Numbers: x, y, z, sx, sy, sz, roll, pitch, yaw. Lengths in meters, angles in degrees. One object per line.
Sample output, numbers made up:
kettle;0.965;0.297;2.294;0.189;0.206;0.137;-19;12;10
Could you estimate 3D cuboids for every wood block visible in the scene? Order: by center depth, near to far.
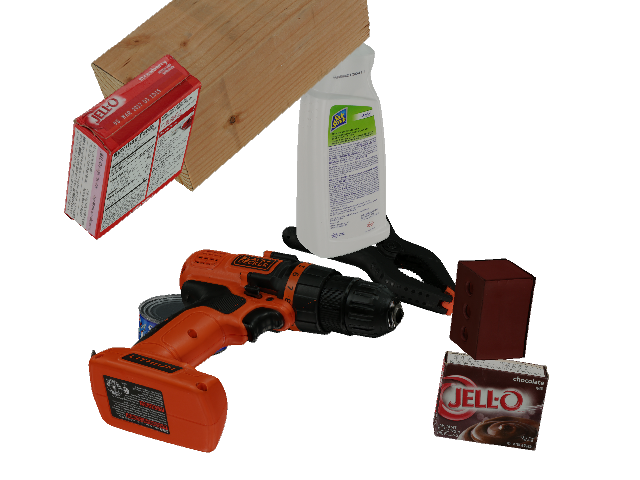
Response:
wood block;-0.063;-0.149;0.836;0.090;0.205;0.091;35;-24;27

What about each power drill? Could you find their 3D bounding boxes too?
power drill;-0.056;0.071;0.755;0.185;0.057;0.187;7;29;29

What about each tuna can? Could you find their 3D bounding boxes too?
tuna can;-0.125;0.079;0.985;0.086;0.034;0.086;5;15;-1

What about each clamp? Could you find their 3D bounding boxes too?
clamp;0.068;0.020;1.249;0.164;0.036;0.210;-22;51;-39

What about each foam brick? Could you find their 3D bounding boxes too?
foam brick;0.151;0.060;0.944;0.051;0.078;0.053;-4;19;-21

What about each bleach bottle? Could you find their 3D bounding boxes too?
bleach bottle;0.026;-0.108;1.081;0.102;0.251;0.068;-20;39;-29

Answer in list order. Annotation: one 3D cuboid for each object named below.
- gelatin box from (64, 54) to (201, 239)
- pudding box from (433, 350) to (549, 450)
gelatin box;-0.106;-0.052;0.597;0.073;0.030;0.089;-44;-13;-34
pudding box;0.184;0.173;1.157;0.113;0.090;0.039;7;22;4
